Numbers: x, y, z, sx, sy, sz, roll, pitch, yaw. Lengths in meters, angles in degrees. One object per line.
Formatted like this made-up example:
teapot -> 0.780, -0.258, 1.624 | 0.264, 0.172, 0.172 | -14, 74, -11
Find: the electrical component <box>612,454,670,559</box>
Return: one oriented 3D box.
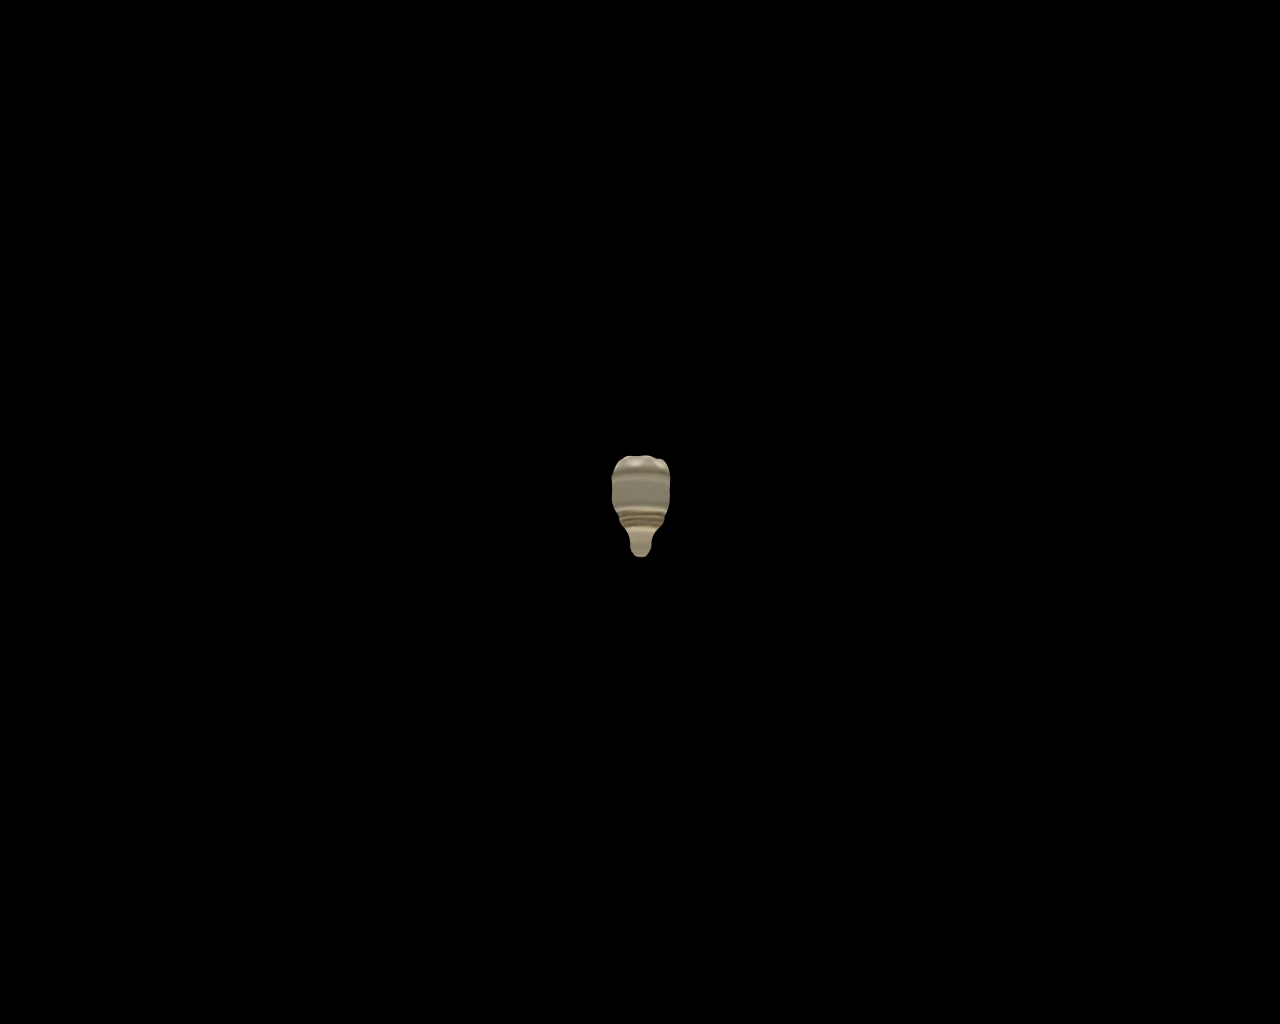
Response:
electrical component -> 0.001, -0.003, 0.650 | 0.035, 0.061, 0.035 | 0, -9, 0
